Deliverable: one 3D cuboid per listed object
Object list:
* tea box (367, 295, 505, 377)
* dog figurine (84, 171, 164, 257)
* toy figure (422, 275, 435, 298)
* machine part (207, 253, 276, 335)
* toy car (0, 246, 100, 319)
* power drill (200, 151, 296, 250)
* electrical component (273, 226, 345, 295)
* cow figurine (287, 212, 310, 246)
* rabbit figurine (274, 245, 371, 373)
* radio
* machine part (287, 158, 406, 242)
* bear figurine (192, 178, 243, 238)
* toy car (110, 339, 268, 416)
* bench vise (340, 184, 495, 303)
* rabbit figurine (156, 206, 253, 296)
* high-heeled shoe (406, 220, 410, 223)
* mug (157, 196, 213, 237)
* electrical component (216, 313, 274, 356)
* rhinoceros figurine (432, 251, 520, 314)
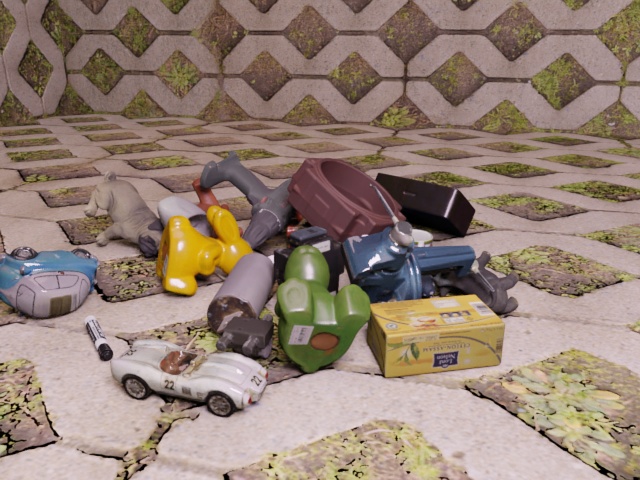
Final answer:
[{"bbox_3d":[0.159,0.132,0.757,0.170,0.068,0.098,-4,20,-8],"label":"tea box"},{"bbox_3d":[-0.380,-0.055,1.124,0.191,0.172,0.121,5,31,32],"label":"dog figurine"},{"bbox_3d":[0.144,0.059,0.959,0.064,0.057,0.155,5,9,-46],"label":"toy figure"},{"bbox_3d":[-0.122,0.085,0.869,0.079,0.079,0.243,2,22,6],"label":"machine part"},{"bbox_3d":[-0.440,0.078,0.876,0.161,0.109,0.103,-1,40,-36],"label":"toy car"},{"bbox_3d":[-0.150,-0.092,1.123,0.207,0.085,0.232,31,43,17],"label":"power drill"},{"bbox_3d":[-0.016,0.048,0.890,0.115,0.134,0.058,-15,25,-40],"label":"electrical component"},{"bbox_3d":[-0.002,-0.003,1.107,0.127,0.085,0.195,-3,19,9],"label":"cow figurine"},{"bbox_3d":[-0.006,0.088,0.756,0.121,0.158,0.170,-1,39,-8],"label":"rabbit figurine"},{"bbox_3d":[0.236,-0.082,1.247,0.230,0.073,0.131,21,-7,43],"label":"radio"},{"bbox_3d":[0.053,-0.072,1.039,0.201,0.087,0.201,45,27,22],"label":"machine part"},{"bbox_3d":[-0.249,-0.041,1.148,0.120,0.131,0.196,-37,23,-5],"label":"bear figurine"},{"bbox_3d":[-0.164,0.168,0.675,0.202,0.056,0.073,6,21,15],"label":"toy car"},{"bbox_3d":[0.144,0.036,0.822,0.241,0.223,0.129,-5,45,-17],"label":"bench vise"},{"bbox_3d":[-0.200,0.018,0.982,0.173,0.162,0.122,11,3,-24],"label":"rabbit figurine"},{"bbox_3d":[0.085,-0.065,1.186,0.248,0.086,0.145,13,8,-44],"label":"high-heeled shoe"},{"bbox_3d":[-0.270,-0.034,1.060,0.081,0.109,0.107,-34,54,-23],"label":"mug"},{"bbox_3d":[-0.097,0.122,0.713,0.063,0.021,0.094,7,21,12],"label":"electrical component"},{"bbox_3d":[0.255,0.071,0.930,0.112,0.073,0.190,-20,28,-19],"label":"rhinoceros figurine"}]
